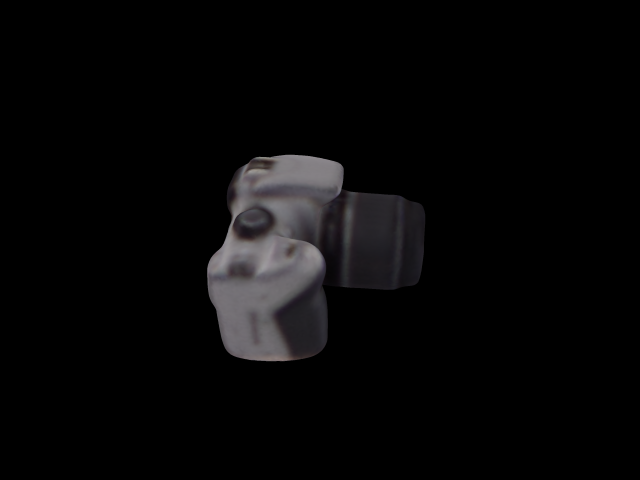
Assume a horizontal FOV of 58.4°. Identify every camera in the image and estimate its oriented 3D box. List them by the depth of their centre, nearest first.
[{"bbox_3d":[0.004,0.001,0.400,0.136,0.101,0.143,4,39,5],"label":"camera"}]
